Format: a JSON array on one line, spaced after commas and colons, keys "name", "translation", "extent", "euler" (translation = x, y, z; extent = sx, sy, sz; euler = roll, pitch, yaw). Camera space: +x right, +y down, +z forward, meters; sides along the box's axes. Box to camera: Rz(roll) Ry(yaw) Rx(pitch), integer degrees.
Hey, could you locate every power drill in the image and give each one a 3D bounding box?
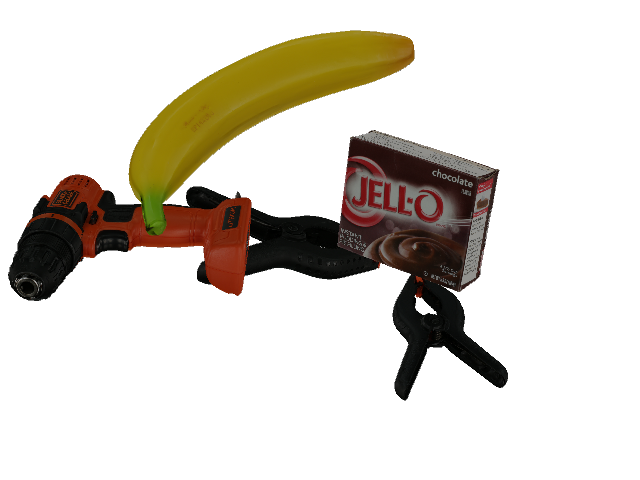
[{"name": "power drill", "translation": [-0.155, 0.002, 0.901], "extent": [0.187, 0.057, 0.184], "euler": [7, 28, -1]}]

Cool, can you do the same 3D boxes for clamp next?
[{"name": "clamp", "translation": [0.134, 0.102, 1.159], "extent": [0.120, 0.171, 0.039], "euler": [4, -44, -7]}, {"name": "clamp", "translation": [-0.036, 0.007, 1.076], "extent": [0.210, 0.036, 0.164], "euler": [11, 30, -9]}]

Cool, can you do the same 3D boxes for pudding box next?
[{"name": "pudding box", "translation": [0.070, -0.024, 0.794], "extent": [0.114, 0.090, 0.039], "euler": [20, 27, 29]}]

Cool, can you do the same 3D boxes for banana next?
[{"name": "banana", "translation": [-0.036, -0.072, 0.594], "extent": [0.197, 0.070, 0.037], "euler": [-38, -24, -23]}]
